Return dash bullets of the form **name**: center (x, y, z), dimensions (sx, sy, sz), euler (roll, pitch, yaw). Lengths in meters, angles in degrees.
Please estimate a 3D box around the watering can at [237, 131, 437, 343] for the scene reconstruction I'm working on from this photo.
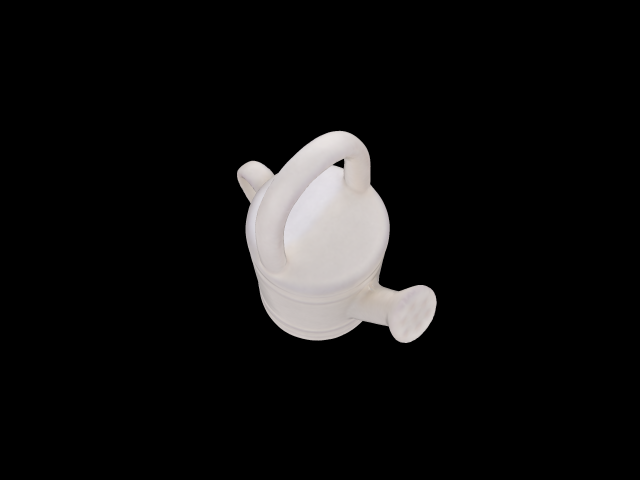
- **watering can**: center (0.005, 0.000, 0.401), dimensions (0.172, 0.194, 0.101), euler (22, 67, 10)
